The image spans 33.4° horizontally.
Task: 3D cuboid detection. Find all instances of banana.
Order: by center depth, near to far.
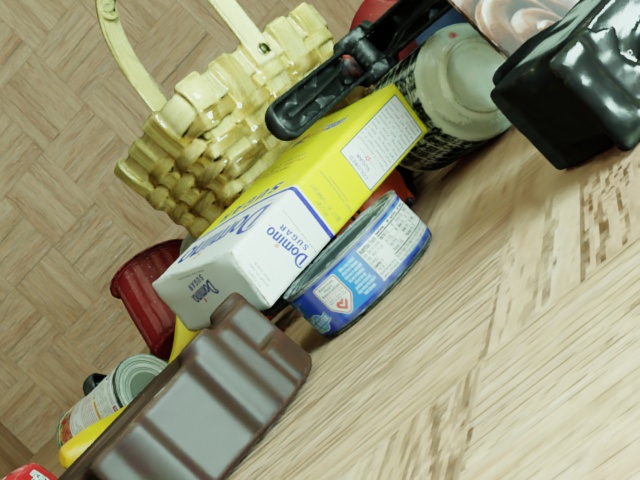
[{"bbox_3d":[-0.127,0.117,0.827,0.197,0.070,0.037,-61,-15,-52],"label":"banana"}]

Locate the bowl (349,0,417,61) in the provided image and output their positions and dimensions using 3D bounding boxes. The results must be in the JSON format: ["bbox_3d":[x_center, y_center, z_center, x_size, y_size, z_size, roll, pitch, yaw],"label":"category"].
[{"bbox_3d":[0.090,-0.189,0.903,0.162,0.055,0.162,-10,26,5],"label":"bowl"}]

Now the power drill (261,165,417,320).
[{"bbox_3d":[-0.005,0.001,0.815,0.188,0.057,0.184,-43,4,19],"label":"power drill"}]

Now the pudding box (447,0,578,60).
[{"bbox_3d":[0.118,-0.134,0.545,0.090,0.113,0.039,-44,0,11],"label":"pudding box"}]

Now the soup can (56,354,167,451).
[{"bbox_3d":[-0.164,0.145,0.880,0.102,0.068,0.068,-41,5,38],"label":"soup can"}]

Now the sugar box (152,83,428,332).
[{"bbox_3d":[-0.017,-0.022,0.654,0.094,0.048,0.176,-21,19,51],"label":"sugar box"}]

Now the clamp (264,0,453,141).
[{"bbox_3d":[0.023,-0.115,0.691,0.164,0.036,0.210,-40,5,-6],"label":"clamp"}]

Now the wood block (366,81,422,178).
[{"bbox_3d":[0.082,-0.125,0.982,0.090,0.091,0.205,-42,5,38],"label":"wood block"}]

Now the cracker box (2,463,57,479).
[{"bbox_3d":[-0.231,0.238,0.592,0.214,0.072,0.164,-45,3,8],"label":"cracker box"}]

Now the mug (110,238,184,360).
[{"bbox_3d":[-0.129,0.052,1.006,0.117,0.081,0.093,-32,-22,-3],"label":"mug"}]

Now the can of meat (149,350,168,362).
[{"bbox_3d":[-0.121,0.089,1.098,0.102,0.057,0.084,-43,6,20],"label":"can of meat"}]

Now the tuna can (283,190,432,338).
[{"bbox_3d":[0.021,0.014,0.591,0.086,0.034,0.086,-44,4,4],"label":"tuna can"}]

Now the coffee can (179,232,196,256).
[{"bbox_3d":[-0.048,-0.003,0.966,0.103,0.103,0.140,-42,5,39],"label":"coffee can"}]

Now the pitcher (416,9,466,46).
[{"bbox_3d":[0.137,-0.185,0.708,0.145,0.149,0.243,-46,1,-18],"label":"pitcher"}]

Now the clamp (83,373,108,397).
[{"bbox_3d":[-0.179,0.144,1.006,0.120,0.039,0.172,-3,-23,-28],"label":"clamp"}]
